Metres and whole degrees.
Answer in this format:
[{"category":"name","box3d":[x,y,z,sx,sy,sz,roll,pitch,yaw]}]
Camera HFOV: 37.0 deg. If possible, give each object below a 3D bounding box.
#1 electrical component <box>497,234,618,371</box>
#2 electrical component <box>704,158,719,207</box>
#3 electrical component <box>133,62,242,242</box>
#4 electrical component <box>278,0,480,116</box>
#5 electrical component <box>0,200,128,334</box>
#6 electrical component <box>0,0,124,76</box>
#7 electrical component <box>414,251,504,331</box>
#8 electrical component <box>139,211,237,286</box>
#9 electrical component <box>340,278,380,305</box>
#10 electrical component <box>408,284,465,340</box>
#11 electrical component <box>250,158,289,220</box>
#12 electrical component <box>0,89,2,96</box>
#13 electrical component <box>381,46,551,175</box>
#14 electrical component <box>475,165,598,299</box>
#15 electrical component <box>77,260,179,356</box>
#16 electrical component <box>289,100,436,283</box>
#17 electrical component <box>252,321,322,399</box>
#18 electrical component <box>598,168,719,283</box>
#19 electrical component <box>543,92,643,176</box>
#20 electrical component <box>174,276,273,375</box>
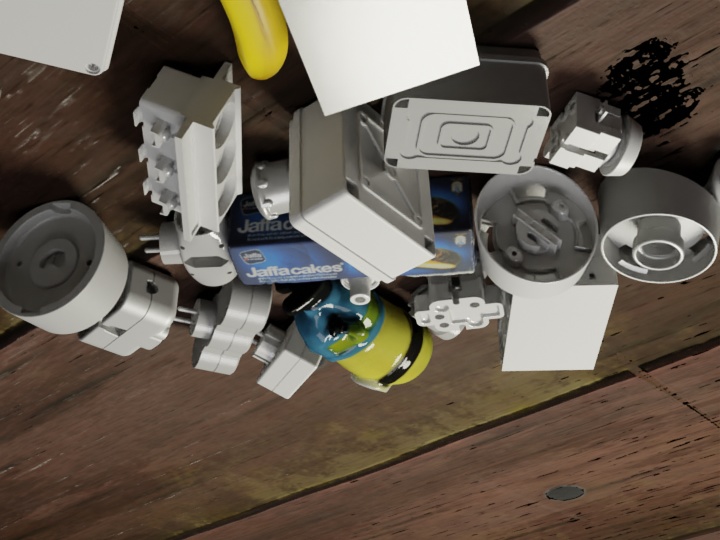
[{"category":"electrical component","box3d":[0.177,0.029,0.984,0.089,0.061,0.150,-1,146,2]},{"category":"electrical component","box3d":[0.295,-0.059,0.872,0.044,0.044,0.065,5,151,-8]},{"category":"electrical component","box3d":[-0.126,-0.090,0.802,0.063,0.078,0.121,21,147,8]},{"category":"electrical component","box3d":[-0.001,-0.190,0.639,0.105,0.060,0.186,-18,144,4]},{"category":"electrical component","box3d":[-0.248,0.002,0.908,0.108,0.108,0.060,-11,151,15]},{"category":"electrical component","box3d":[-0.201,-0.185,0.667,0.109,0.056,0.108,11,145,-16]},{"category":"electrical component","box3d":[0.088,0.016,0.969,0.078,0.057,0.058,-7,146,10]},{"category":"electrical component","box3d":[-0.148,-0.024,0.921,0.079,0.043,0.077,-2,146,3]},{"category":"electrical component","box3d":[0.000,0.000,0.940,0.048,0.062,0.048,0,146,0]},{"category":"electrical component","box3d":[0.073,0.039,1.020,0.046,0.040,0.040,33,135,-31]},{"category":"electrical component","box3d":[-0.054,-0.068,0.856,0.062,0.048,0.048,-12,145,6]},{"category":"electrical component","box3d":[-0.315,-0.108,0.788,0.089,0.050,0.056,-28,137,35]},{"category":"electrical component","box3d":[0.074,-0.116,0.771,0.113,0.057,0.078,3,146,-4]},{"category":"electrical component","box3d":[0.141,-0.029,0.870,0.099,0.099,0.064,-2,153,3]},{"category":"electrical component","box3d":[-0.213,0.038,1.004,0.059,0.053,0.095,25,139,-32]},{"category":"electrical component","box3d":[0.002,-0.063,0.805,0.056,0.108,0.109,-27,138,31]},{"category":"electrical component","box3d":[-0.082,0.078,1.070,0.076,0.047,0.083,29,143,-8]},{"category":"electrical component","box3d":[0.241,-0.036,0.870,0.099,0.064,0.099,9,145,6]},{"category":"electrical component","box3d":[0.178,-0.099,0.808,0.055,0.048,0.066,17,144,-11]},{"category":"electrical component","box3d":[-0.140,0.048,1.020,0.074,0.052,0.138,13,144,-19]}]
